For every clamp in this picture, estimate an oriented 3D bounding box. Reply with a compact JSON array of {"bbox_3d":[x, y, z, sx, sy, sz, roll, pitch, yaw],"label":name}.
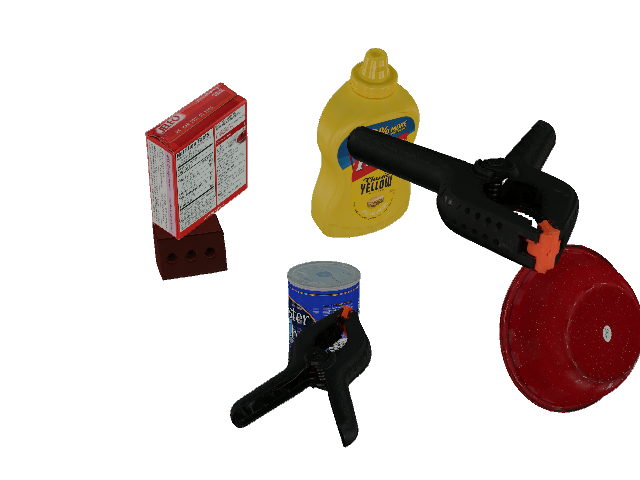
[{"bbox_3d":[0.007,0.126,0.991,0.120,0.039,0.171,17,45,25],"label":"clamp"},{"bbox_3d":[0.108,-0.039,0.742,0.164,0.036,0.210,-1,27,-5],"label":"clamp"}]

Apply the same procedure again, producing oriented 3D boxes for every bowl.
[{"bbox_3d":[0.248,0.084,0.998,0.161,0.162,0.055,0,1,-27],"label":"bowl"}]

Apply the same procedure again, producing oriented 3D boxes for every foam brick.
[{"bbox_3d":[-0.151,0.007,1.230,0.078,0.053,0.051,-9,28,-10],"label":"foam brick"}]

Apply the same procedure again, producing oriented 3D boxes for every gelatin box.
[{"bbox_3d":[-0.085,-0.055,0.743,0.030,0.089,0.073,32,53,24],"label":"gelatin box"}]

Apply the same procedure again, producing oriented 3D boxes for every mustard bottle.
[{"bbox_3d":[0.043,-0.091,0.974,0.096,0.192,0.058,-16,48,-19],"label":"mustard bottle"}]

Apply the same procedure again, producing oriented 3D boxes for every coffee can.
[{"bbox_3d":[0.005,0.111,1.508,0.103,0.140,0.103,0,19,0],"label":"coffee can"}]
